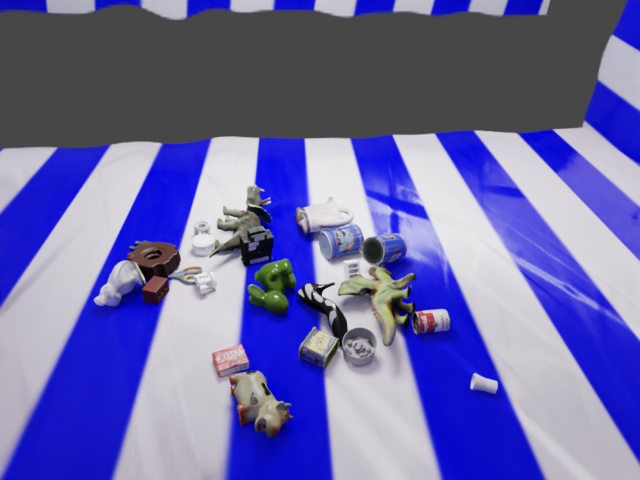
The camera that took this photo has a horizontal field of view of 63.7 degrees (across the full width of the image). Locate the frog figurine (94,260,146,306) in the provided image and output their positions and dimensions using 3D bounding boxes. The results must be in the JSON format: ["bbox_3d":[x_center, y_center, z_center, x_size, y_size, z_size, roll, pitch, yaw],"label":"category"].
[{"bbox_3d":[-0.644,0.140,1.636,0.161,0.122,0.137,-25,9,-23],"label":"frog figurine"}]

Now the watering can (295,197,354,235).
[{"bbox_3d":[0.006,-0.104,2.062,0.225,0.102,0.352,-11,20,-11],"label":"watering can"}]

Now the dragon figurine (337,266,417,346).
[{"bbox_3d":[0.172,0.187,1.638,0.243,0.120,0.417,8,26,23],"label":"dragon figurine"}]
